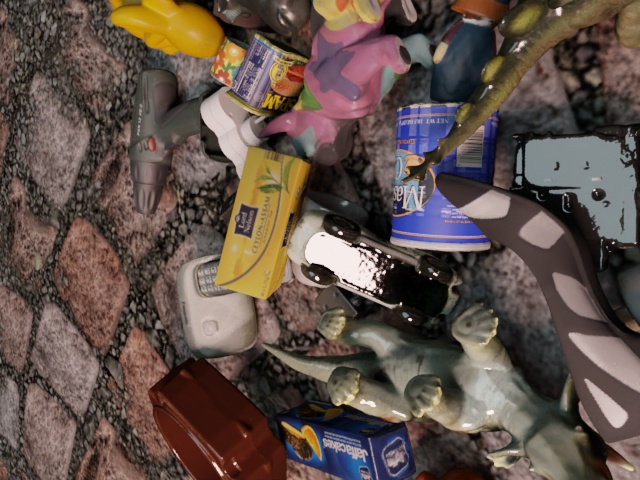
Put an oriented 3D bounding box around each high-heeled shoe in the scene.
[{"bbox_3d":[0.182,0.048,0.457,0.249,0.086,0.145,32,103,29],"label":"high-heeled shoe"}]

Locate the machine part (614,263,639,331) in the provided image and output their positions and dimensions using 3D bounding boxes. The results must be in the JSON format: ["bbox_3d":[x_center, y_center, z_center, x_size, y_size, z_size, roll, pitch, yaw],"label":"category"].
[{"bbox_3d":[0.338,0.022,0.428,0.243,0.079,0.079,-36,74,34],"label":"machine part"}]

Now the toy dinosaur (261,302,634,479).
[{"bbox_3d":[0.119,0.152,0.567,0.405,0.192,0.131,1,59,53],"label":"toy dinosaur"}]

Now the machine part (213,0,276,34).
[{"bbox_3d":[-0.076,-0.361,0.706,0.180,0.056,0.179,5,98,35],"label":"machine part"}]

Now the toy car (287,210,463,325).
[{"bbox_3d":[0.062,0.031,0.600,0.202,0.056,0.073,23,106,-6],"label":"toy car"}]

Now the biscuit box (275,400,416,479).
[{"bbox_3d":[0.024,0.243,0.651,0.203,0.059,0.062,-14,86,54],"label":"biscuit box"}]

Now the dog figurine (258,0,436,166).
[{"bbox_3d":[0.010,-0.195,0.623,0.219,0.108,0.191,-26,95,38],"label":"dog figurine"}]

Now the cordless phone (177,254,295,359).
[{"bbox_3d":[-0.105,0.086,0.756,0.184,0.088,0.146,-12,87,28],"label":"cordless phone"}]

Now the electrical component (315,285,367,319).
[{"bbox_3d":[0.024,0.082,0.695,0.063,0.021,0.094,48,120,23],"label":"electrical component"}]

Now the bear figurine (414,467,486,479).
[{"bbox_3d":[0.106,0.333,0.596,0.196,0.132,0.120,-36,95,26],"label":"bear figurine"}]

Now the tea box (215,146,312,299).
[{"bbox_3d":[-0.066,-0.023,0.656,0.068,0.098,0.169,16,98,4],"label":"tea box"}]

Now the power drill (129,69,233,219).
[{"bbox_3d":[-0.213,-0.147,0.818,0.207,0.086,0.231,3,93,43],"label":"power drill"}]

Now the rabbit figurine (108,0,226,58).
[{"bbox_3d":[-0.207,-0.318,0.750,0.173,0.162,0.122,39,104,20],"label":"rabbit figurine"}]

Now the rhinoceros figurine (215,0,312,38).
[{"bbox_3d":[-0.082,-0.311,0.645,0.190,0.073,0.112,37,126,23],"label":"rhinoceros figurine"}]

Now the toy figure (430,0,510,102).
[{"bbox_3d":[0.156,-0.213,0.547,0.058,0.064,0.154,34,114,41],"label":"toy figure"}]

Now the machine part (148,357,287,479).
[{"bbox_3d":[-0.143,0.277,0.744,0.202,0.087,0.200,32,141,27],"label":"machine part"}]

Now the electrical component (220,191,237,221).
[{"bbox_3d":[-0.092,-0.032,0.742,0.102,0.078,0.045,-31,40,29],"label":"electrical component"}]

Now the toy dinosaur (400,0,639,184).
[{"bbox_3d":[0.224,-0.232,0.415,0.105,0.198,0.471,43,115,28],"label":"toy dinosaur"}]

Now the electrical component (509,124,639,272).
[{"bbox_3d":[0.241,-0.038,0.506,0.115,0.058,0.134,1,94,38],"label":"electrical component"}]

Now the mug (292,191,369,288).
[{"bbox_3d":[-0.001,-0.002,0.673,0.110,0.081,0.107,42,117,54],"label":"mug"}]
